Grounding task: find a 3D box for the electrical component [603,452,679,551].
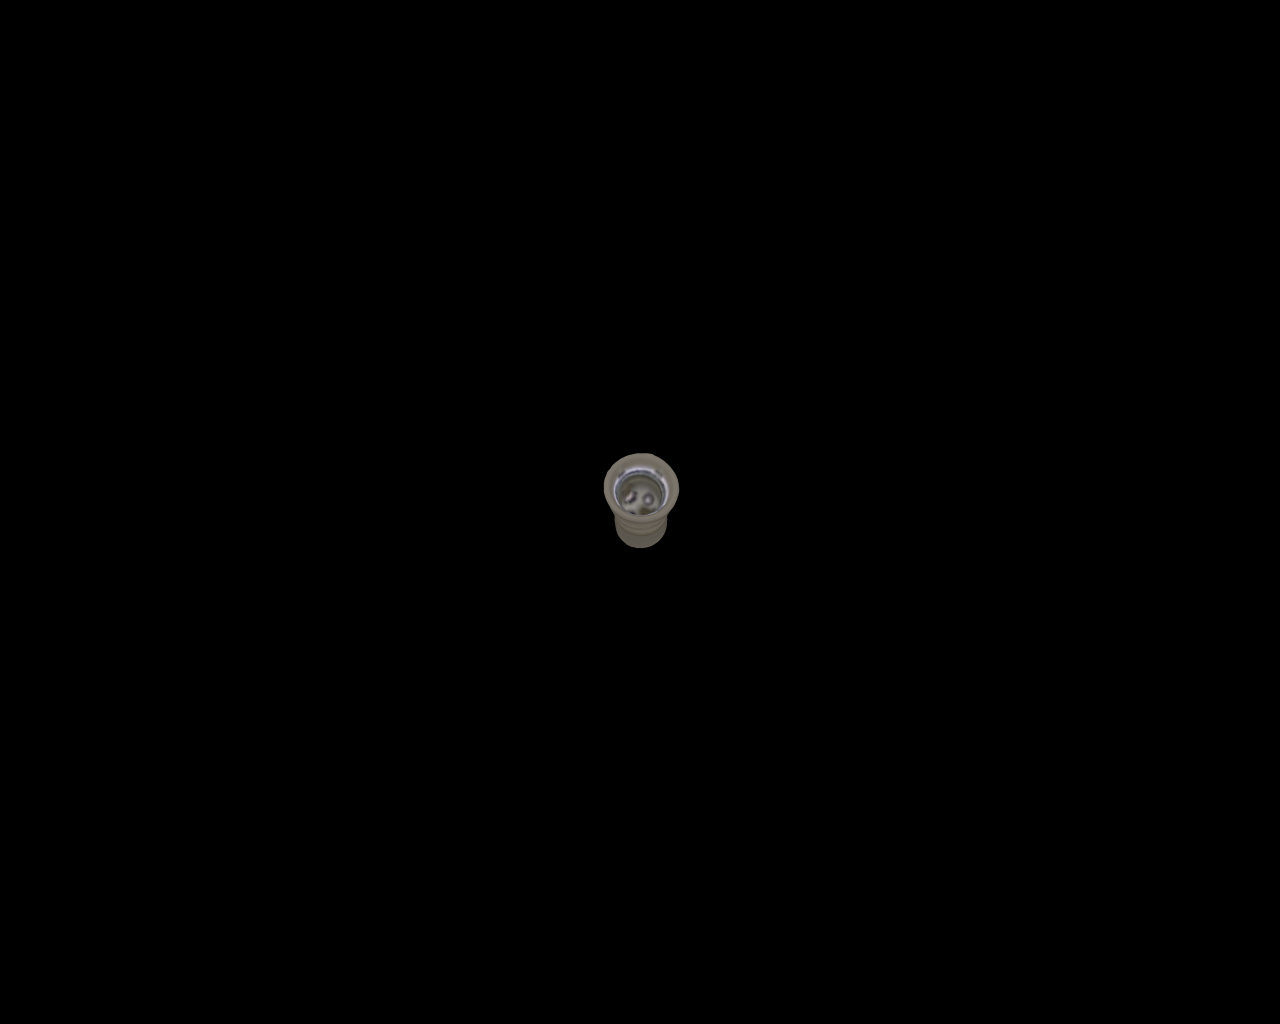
[{"bbox_3d":[0.001,-0.003,0.650,0.044,0.044,0.065,0,-23,0],"label":"electrical component"}]
